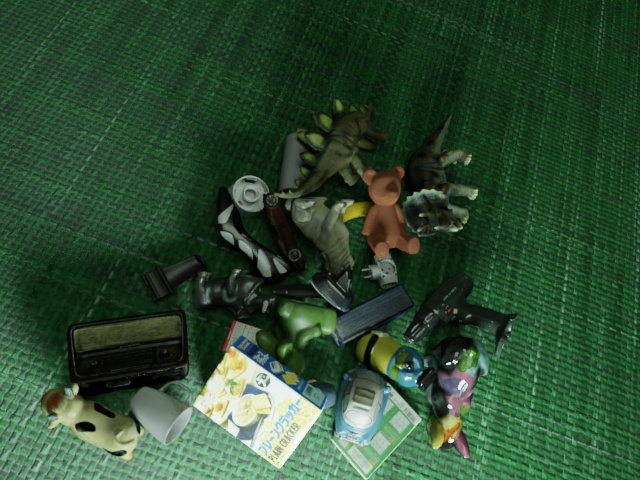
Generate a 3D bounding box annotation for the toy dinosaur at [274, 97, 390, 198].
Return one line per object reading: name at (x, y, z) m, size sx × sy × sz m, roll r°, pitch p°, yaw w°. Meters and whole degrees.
toy dinosaur at (0.040, -0.226, 1.336) m, size 0.198 × 0.105 × 0.471 m, roll 39°, pitch 50°, yaw -12°

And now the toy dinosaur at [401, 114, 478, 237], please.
toy dinosaur at (0.294, -0.164, 1.400) m, size 0.192 × 0.131 × 0.405 m, roll 2°, pitch 59°, yaw -12°

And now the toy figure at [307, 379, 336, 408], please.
toy figure at (-0.046, 0.327, 1.125) m, size 0.154 × 0.057 × 0.064 m, roll -1°, pitch 45°, yaw -11°

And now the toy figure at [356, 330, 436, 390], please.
toy figure at (0.158, 0.258, 1.153) m, size 0.089 × 0.082 × 0.180 m, roll -28°, pitch 42°, yaw -34°

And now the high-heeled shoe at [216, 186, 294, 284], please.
high-heeled shoe at (-0.152, -0.016, 1.236) m, size 0.145 × 0.086 × 0.248 m, roll -12°, pitch 85°, yaw 2°

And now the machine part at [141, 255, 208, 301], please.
machine part at (-0.319, 0.076, 1.194) m, size 0.139 × 0.039 × 0.084 m, roll -26°, pitch 67°, yaw -20°

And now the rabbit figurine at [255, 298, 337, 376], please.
rabbit figurine at (-0.052, 0.215, 1.127) m, size 0.121 × 0.159 × 0.170 m, roll 9°, pitch 85°, yaw 31°

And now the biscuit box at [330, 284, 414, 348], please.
biscuit box at (0.117, 0.173, 1.230) m, size 0.203 × 0.059 × 0.063 m, roll -23°, pitch 71°, yaw -20°

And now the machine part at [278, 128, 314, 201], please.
machine part at (-0.059, -0.181, 1.348) m, size 0.079 × 0.079 × 0.243 m, roll 9°, pitch 65°, yaw -8°

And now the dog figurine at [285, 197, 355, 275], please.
dog figurine at (-0.002, -0.003, 1.258) m, size 0.173 × 0.121 × 0.190 m, roll 9°, pitch 100°, yaw 26°

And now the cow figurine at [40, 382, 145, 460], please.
cow figurine at (-0.428, 0.336, 0.999) m, size 0.195 × 0.127 × 0.085 m, roll 27°, pitch 60°, yaw -1°

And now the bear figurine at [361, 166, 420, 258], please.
bear figurine at (0.166, -0.071, 1.279) m, size 0.120 × 0.132 × 0.195 m, roll -5°, pitch 111°, yaw -17°

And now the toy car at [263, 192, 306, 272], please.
toy car at (-0.084, -0.017, 1.250) m, size 0.053 × 0.089 × 0.202 m, roll -21°, pitch 81°, yaw -4°

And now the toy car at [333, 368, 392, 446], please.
toy car at (0.084, 0.333, 1.112) m, size 0.109 × 0.102 × 0.162 m, roll 16°, pitch 54°, yaw 9°

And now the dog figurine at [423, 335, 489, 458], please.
dog figurine at (0.284, 0.334, 1.131) m, size 0.108 × 0.191 × 0.219 m, roll 19°, pitch 47°, yaw -10°

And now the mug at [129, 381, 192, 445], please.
mug at (-0.312, 0.326, 1.055) m, size 0.107 × 0.080 × 0.109 m, roll 27°, pitch 68°, yaw 12°

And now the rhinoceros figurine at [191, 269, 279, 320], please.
rhinoceros figurine at (-0.184, 0.117, 1.165) m, size 0.190 × 0.073 × 0.112 m, roll 3°, pitch 81°, yaw 2°

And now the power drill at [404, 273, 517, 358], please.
power drill at (0.332, 0.191, 1.237) m, size 0.208 × 0.085 × 0.232 m, roll 20°, pitch 52°, yaw 30°

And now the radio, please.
radio at (-0.380, 0.225, 1.079) m, size 0.230 × 0.073 × 0.131 m, roll -7°, pitch 55°, yaw -14°

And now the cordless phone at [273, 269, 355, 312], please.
cordless phone at (-0.020, 0.108, 1.169) m, size 0.184 × 0.146 × 0.088 m, roll 0°, pitch 88°, yaw 9°
